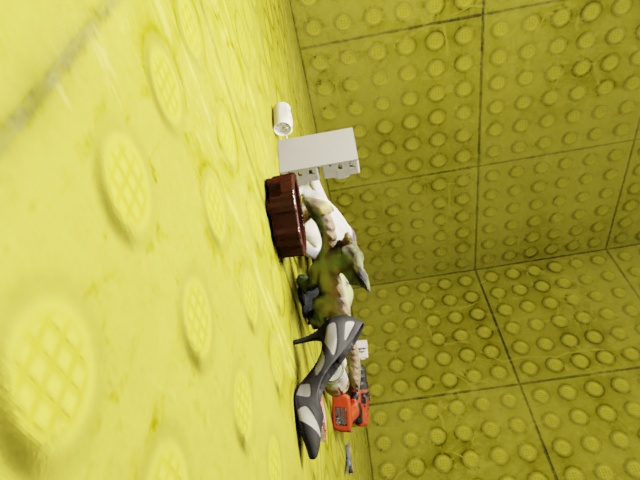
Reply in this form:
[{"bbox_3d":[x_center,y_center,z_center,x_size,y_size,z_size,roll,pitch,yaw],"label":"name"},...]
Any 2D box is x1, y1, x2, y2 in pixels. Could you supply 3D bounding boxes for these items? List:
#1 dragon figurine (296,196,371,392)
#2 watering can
[{"bbox_3d":[0.043,0.097,1.069,0.238,0.123,0.416,115,-43,-65],"label":"dragon figurine"},{"bbox_3d":[0.004,-0.067,1.333,0.221,0.103,0.356,47,31,-28],"label":"watering can"}]
